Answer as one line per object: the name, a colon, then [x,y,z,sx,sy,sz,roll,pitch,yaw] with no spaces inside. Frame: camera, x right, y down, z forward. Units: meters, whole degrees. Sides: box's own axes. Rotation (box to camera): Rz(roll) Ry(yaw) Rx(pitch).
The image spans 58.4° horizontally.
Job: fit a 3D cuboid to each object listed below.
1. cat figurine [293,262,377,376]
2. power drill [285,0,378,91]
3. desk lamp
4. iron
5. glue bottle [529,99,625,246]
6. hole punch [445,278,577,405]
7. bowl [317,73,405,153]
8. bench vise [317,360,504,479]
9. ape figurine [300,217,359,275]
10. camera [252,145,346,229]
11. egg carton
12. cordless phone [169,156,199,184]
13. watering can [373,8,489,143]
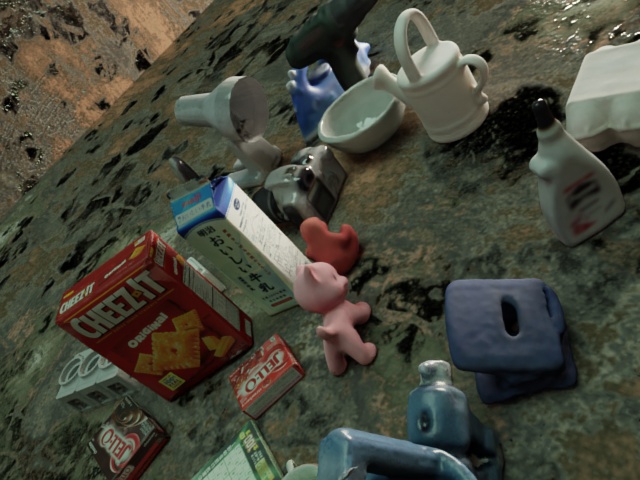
cat figurine: [0.007,0.080,0.691,0.067,0.118,0.127,-29,35,18]
power drill: [0.057,-0.339,1.040,0.228,0.209,0.076,-12,43,37]
desk lamp: [-0.169,-0.206,1.114,0.202,0.214,0.118,-7,46,41]
iron: [-0.004,-0.333,1.157,0.118,0.142,0.258,-1,50,45]
glue bottle: [0.245,-0.071,0.572,0.078,0.174,0.037,-38,33,5]
hole punch: [0.177,0.084,0.539,0.101,0.091,0.108,-23,37,26]
bowl: [0.082,-0.203,0.981,0.167,0.075,0.167,-27,36,22]
bench vise: [0.058,0.178,0.433,0.121,0.220,0.207,-29,35,19]
ape figurine: [0.007,0.003,0.804,0.077,0.092,0.076,-21,38,28]
camera: [-0.048,-0.085,0.954,0.136,0.101,0.143,-9,45,40]
egg carton: [0.354,-0.173,0.674,0.107,0.070,0.150,-1,50,45]
cordless phone: [-0.191,-0.061,0.995,0.094,0.186,0.147,-48,34,-9]
watering can: [0.156,-0.243,0.841,0.172,0.195,0.101,-20,39,29]
